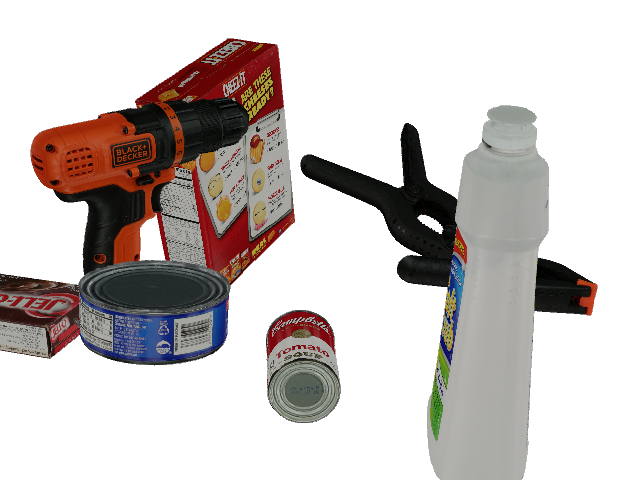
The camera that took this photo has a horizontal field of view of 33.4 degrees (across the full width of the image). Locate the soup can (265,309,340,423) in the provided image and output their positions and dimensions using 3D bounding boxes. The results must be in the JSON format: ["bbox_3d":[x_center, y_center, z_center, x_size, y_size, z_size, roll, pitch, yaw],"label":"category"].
[{"bbox_3d":[-0.018,0.117,1.002,0.068,0.068,0.102,0,22,-3],"label":"soup can"}]

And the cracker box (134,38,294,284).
[{"bbox_3d":[-0.101,-0.076,1.090,0.072,0.214,0.164,13,36,27],"label":"cracker box"}]

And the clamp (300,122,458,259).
[{"bbox_3d":[0.086,-0.044,1.161,0.164,0.210,0.036,-15,-37,-29],"label":"clamp"}]

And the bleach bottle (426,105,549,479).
[{"bbox_3d":[0.108,0.033,0.676,0.068,0.251,0.102,2,29,3],"label":"bleach bottle"}]

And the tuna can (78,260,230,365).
[{"bbox_3d":[-0.095,0.040,0.611,0.086,0.034,0.086,3,17,-1],"label":"tuna can"}]

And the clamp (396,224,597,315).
[{"bbox_3d":[0.165,0.026,0.966,0.171,0.039,0.120,15,29,15],"label":"clamp"}]

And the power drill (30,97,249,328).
[{"bbox_3d":[-0.134,-0.017,0.856,0.184,0.188,0.057,-16,25,-32],"label":"power drill"}]

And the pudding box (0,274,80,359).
[{"bbox_3d":[-0.275,0.069,0.990,0.114,0.039,0.090,5,20,18],"label":"pudding box"}]
